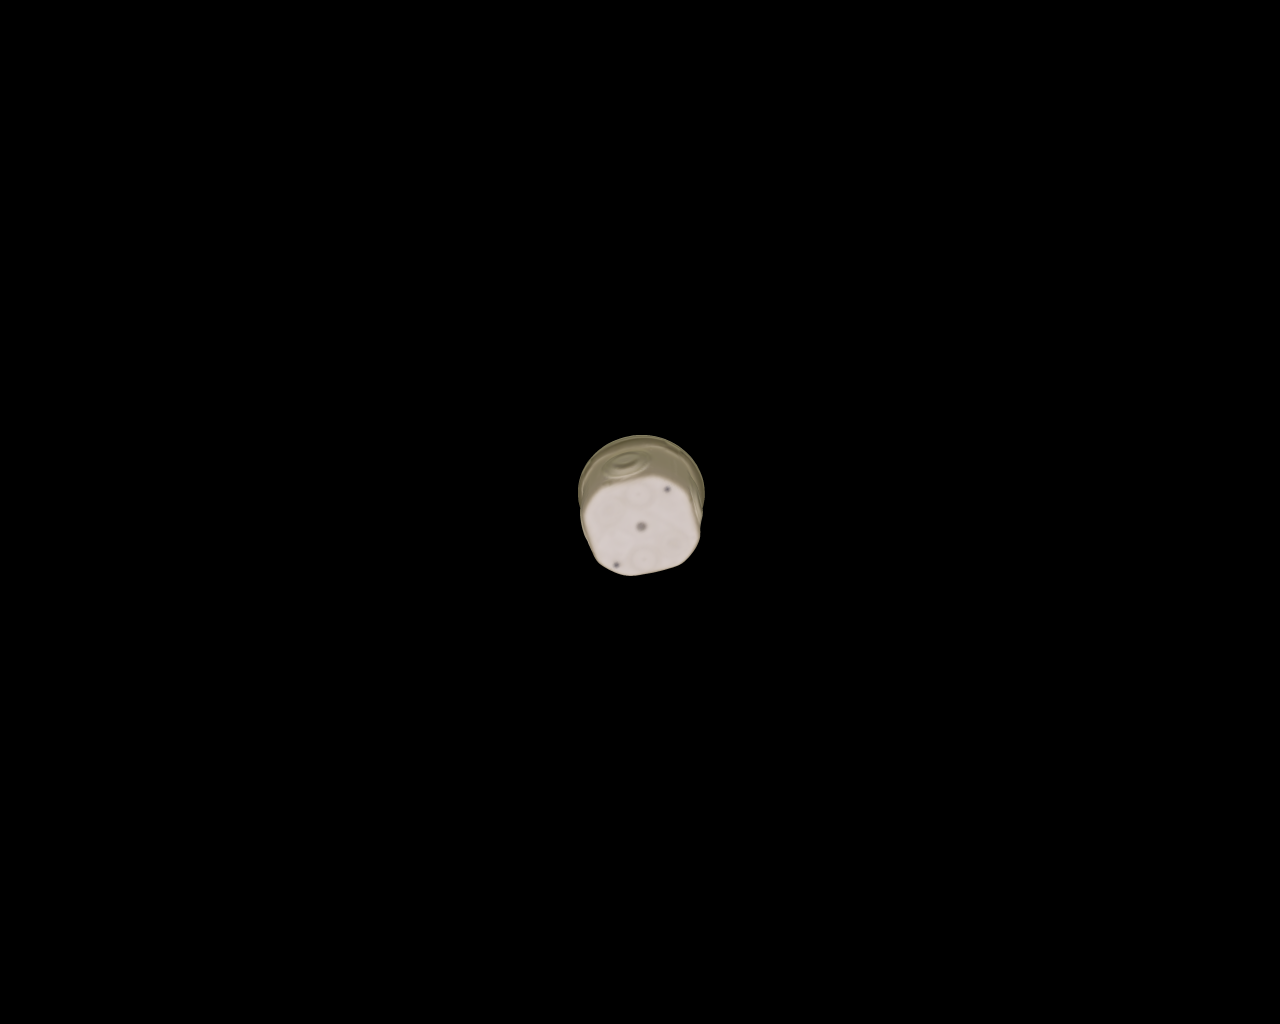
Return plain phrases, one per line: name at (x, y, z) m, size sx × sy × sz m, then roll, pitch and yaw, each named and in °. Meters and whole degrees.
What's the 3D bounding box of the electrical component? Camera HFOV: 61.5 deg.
electrical component at (0.001, -0.003, 0.650) m, size 0.080 × 0.080 × 0.051 m, roll 0°, pitch 29°, yaw 0°
